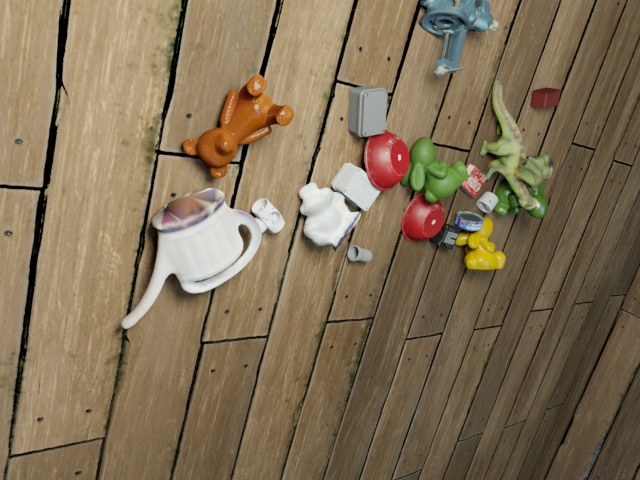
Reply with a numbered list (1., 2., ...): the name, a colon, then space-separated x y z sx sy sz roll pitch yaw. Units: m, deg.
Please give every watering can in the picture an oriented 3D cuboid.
1. watering can: -0.280 0.028 1.067 0.351 0.105 0.219 -31 126 -23

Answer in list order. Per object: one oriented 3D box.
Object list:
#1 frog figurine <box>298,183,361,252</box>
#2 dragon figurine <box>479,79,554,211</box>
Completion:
1. frog figurine: 0.004 -0.064 1.269 0.159 0.123 0.137 38 95 -6
2. dragon figurine: 0.598 -0.259 1.531 0.123 0.246 0.401 -28 128 -17
